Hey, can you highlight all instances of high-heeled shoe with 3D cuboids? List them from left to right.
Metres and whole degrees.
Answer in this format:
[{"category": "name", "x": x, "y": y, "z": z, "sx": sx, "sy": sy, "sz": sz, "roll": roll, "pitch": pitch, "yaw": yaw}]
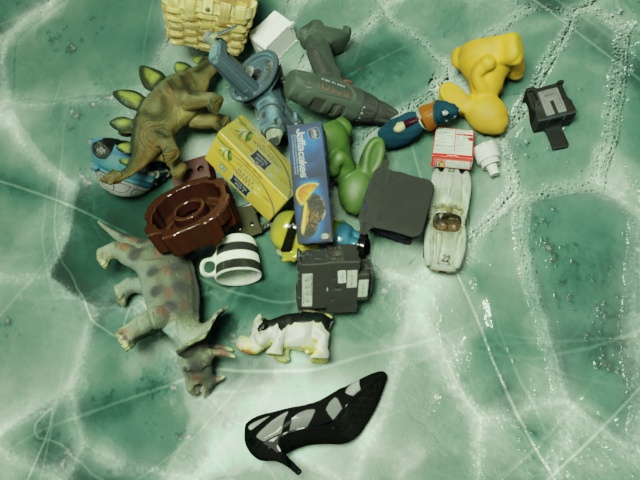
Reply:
[{"category": "high-heeled shoe", "x": -0.010, "y": 0.287, "z": 0.916, "sx": 0.249, "sy": 0.086, "sz": 0.145, "roll": -38, "pitch": 39, "yaw": -22}]

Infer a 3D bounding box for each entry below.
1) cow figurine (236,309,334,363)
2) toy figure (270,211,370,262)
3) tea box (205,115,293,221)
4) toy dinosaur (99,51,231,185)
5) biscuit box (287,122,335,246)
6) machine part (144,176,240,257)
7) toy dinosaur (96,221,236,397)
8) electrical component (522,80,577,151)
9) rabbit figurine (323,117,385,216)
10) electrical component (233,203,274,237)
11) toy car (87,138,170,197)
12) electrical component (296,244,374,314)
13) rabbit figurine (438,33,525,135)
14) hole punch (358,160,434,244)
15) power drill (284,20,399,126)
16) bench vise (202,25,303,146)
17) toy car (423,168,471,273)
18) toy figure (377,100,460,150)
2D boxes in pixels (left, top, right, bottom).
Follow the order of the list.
[{"category": "cow figurine", "x": -0.062, "y": 0.163, "z": 0.945, "sx": 0.167, "sy": 0.068, "sz": 0.098, "roll": 4, "pitch": 69, "yaw": 6}, {"category": "toy figure", "x": -0.001, "y": -0.005, "z": 0.976, "sx": 0.180, "sy": 0.082, "sz": 0.089, "roll": 6, "pitch": 102, "yaw": 13}, {"category": "tea box", "x": -0.117, "y": -0.128, "z": 0.975, "sx": 0.169, "sy": 0.098, "sz": 0.068, "roll": 43, "pitch": 54, "yaw": -3}, {"category": "toy dinosaur", "x": -0.279, "y": -0.268, "z": 1.051, "sx": 0.199, "sy": 0.105, "sz": 0.471, "roll": 26, "pitch": 56, "yaw": 11}, {"category": "biscuit box", "x": -0.014, "y": -0.093, "z": 0.907, "sx": 0.063, "sy": 0.059, "sz": 0.202, "roll": -6, "pitch": 88, "yaw": 4}, {"category": "machine part", "x": -0.234, "y": -0.044, "z": 0.981, "sx": 0.179, "sy": 0.055, "sz": 0.179, "roll": -12, "pitch": 39, "yaw": 10}, {"category": "toy dinosaur", "x": -0.286, "y": 0.085, "z": 0.985, "sx": 0.192, "sy": 0.131, "sz": 0.405, "roll": -18, "pitch": 63, "yaw": -15}, {"category": "electrical component", "x": 0.429, "y": -0.229, "z": 0.997, "sx": 0.075, "sy": 0.047, "sz": 0.119, "roll": -10, "pitch": 71, "yaw": 6}, {"category": "rabbit figurine", "x": 0.047, "y": -0.132, "z": 1.011, "sx": 0.159, "sy": 0.121, "sz": 0.170, "roll": -35, "pitch": 90, "yaw": -10}, {"category": "electrical component", "x": -0.141, "y": -0.045, "z": 1.034, "sx": 0.102, "sy": 0.045, "sz": 0.078, "roll": -24, "pitch": 100, "yaw": 4}, {"category": "toy car", "x": -0.389, "y": -0.138, "z": 1.077, "sx": 0.162, "sy": 0.109, "sz": 0.103, "roll": 25, "pitch": 104, "yaw": 4}, {"category": "electrical component", "x": 0.025, "y": 0.068, "z": 0.926, "sx": 0.134, "sy": 0.114, "sz": 0.058, "roll": -1, "pitch": 35, "yaw": -7}, {"category": "rabbit figurine", "x": 0.303, "y": -0.281, "z": 1.001, "sx": 0.162, "sy": 0.122, "sz": 0.173, "roll": -4, "pitch": 92, "yaw": 10}, {"category": "hole punch", "x": 0.133, "y": -0.059, "z": 0.962, "sx": 0.116, "sy": 0.092, "sz": 0.142, "roll": 17, "pitch": 83, "yaw": 6}, {"category": "power drill", "x": 0.037, "y": -0.321, "z": 1.053, "sx": 0.232, "sy": 0.086, "sz": 0.207, "roll": 3, "pitch": 67, "yaw": -23}, {"category": "bench vise", "x": -0.131, "y": -0.289, "z": 1.014, "sx": 0.129, "sy": 0.240, "sz": 0.223, "roll": -16, "pitch": 56, "yaw": 30}, {"category": "toy car", "x": 0.229, "y": -0.039, "z": 0.966, "sx": 0.074, "sy": 0.056, "sz": 0.201, "roll": 6, "pitch": 75, "yaw": 11}, {"category": "toy figure", "x": 0.184, "y": -0.220, "z": 1.006, "sx": 0.154, "sy": 0.064, "sz": 0.057, "roll": -25, "pitch": 109, "yaw": 23}]
